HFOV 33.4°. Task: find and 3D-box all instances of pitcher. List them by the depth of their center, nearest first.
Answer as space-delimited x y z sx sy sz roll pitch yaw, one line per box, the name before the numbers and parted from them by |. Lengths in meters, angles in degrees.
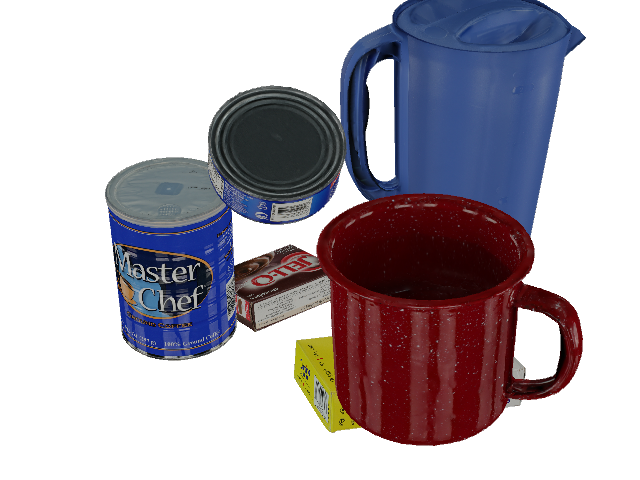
pitcher | 0.108 -0.067 0.850 0.149 0.243 0.144 18 36 26

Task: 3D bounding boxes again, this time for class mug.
mug | 0.057 0.038 0.472 0.117 0.081 0.093 10 33 20

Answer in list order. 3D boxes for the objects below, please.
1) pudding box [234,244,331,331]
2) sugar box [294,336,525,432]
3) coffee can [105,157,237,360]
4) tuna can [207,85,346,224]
pudding box | -0.048 0.047 1.109 0.113 0.039 0.090 -23 27 -29
sugar box | 0.075 0.112 0.911 0.176 0.048 0.093 -8 26 -18
coffee can | -0.123 0.015 0.902 0.103 0.140 0.103 0 33 0
tuna can | -0.028 -0.053 0.669 0.086 0.086 0.034 0 -30 -7
